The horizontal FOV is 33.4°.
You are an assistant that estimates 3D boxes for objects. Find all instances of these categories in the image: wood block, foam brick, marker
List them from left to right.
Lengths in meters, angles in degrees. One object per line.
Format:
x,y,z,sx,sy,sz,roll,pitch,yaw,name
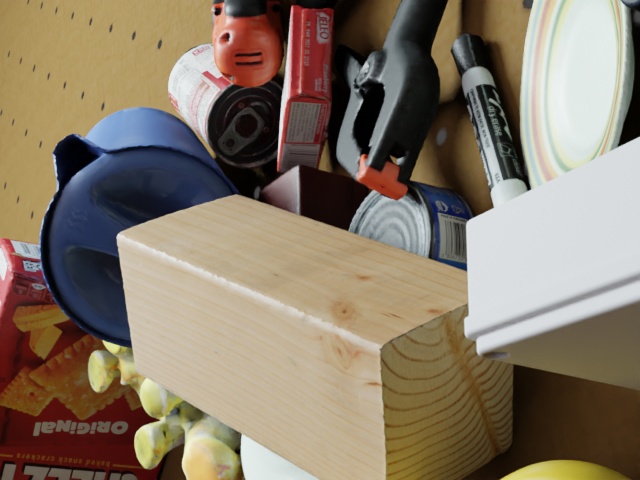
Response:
-0.009,0.048,0.554,0.206,0.090,0.091,19,120,45,wood block
-0.004,0.001,0.670,0.051,0.052,0.078,-30,54,52,foam brick
0.089,-0.063,0.566,0.020,0.020,0.121,-46,42,43,marker

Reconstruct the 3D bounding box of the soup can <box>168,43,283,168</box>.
-0.068,-0.103,0.796,0.102,0.068,0.068,46,119,55,soup can

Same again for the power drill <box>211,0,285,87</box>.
-0.054,-0.216,0.738,0.184,0.057,0.188,-102,7,-63,power drill

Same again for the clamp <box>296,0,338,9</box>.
0.044,-0.223,0.656,0.210,0.036,0.164,13,110,48,clamp

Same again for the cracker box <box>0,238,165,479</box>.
-0.194,0.119,0.839,0.072,0.164,0.214,43,117,58,cracker box

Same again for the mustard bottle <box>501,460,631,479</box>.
0.088,0.142,0.427,0.192,0.058,0.096,-32,76,27,mustard bottle

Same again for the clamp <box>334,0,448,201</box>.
0.036,-0.089,0.623,0.120,0.039,0.171,-47,24,54,clamp

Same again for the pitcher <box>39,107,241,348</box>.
-0.120,-0.017,0.774,0.243,0.145,0.149,-121,37,-71,pitcher

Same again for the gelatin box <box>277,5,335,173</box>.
-0.009,-0.096,0.693,0.089,0.030,0.073,103,170,-61,gelatin box

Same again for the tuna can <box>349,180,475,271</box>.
0.049,0.010,0.596,0.086,0.033,0.086,-26,58,53,tuna can
